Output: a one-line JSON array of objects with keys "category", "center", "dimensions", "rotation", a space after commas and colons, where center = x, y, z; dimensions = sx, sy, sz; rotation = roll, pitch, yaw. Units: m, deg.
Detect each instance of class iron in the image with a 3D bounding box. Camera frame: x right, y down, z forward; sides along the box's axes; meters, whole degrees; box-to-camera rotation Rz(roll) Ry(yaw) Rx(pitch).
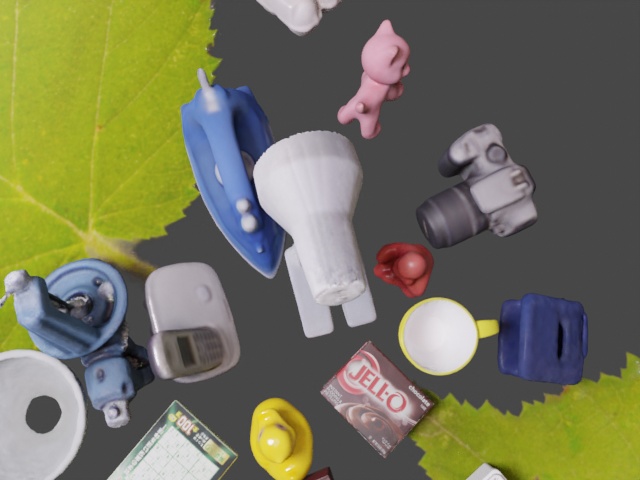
[{"category": "iron", "center": [-0.103, -0.081, 0.715], "dimensions": [0.118, 0.141, 0.258], "rotation": [-19, 80, -2]}]

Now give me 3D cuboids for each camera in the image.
[{"category": "camera", "center": [0.188, -0.059, 0.727], "dimensions": [0.137, 0.101, 0.143], "rotation": [-26, 81, -3]}]

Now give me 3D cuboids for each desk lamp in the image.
[{"category": "desk lamp", "center": [0.006, 0.002, 0.662], "dimensions": [0.118, 0.213, 0.203], "rotation": [-15, 80, -1]}]

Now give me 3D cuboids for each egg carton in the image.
[{"category": "egg carton", "center": [-0.043, -0.361, 0.798], "dimensions": [0.150, 0.069, 0.107], "rotation": [40, 83, 7]}]

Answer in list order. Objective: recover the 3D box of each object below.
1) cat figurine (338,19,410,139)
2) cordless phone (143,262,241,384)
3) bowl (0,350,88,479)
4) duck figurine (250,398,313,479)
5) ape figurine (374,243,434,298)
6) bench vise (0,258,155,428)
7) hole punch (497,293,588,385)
[{"category": "cat figurine", "center": [0.075, -0.212, 0.746], "dimensions": [0.067, 0.118, 0.128], "rotation": [27, 82, 6]}, {"category": "cordless phone", "center": [-0.161, 0.094, 0.664], "dimensions": [0.094, 0.185, 0.147], "rotation": [-21, 80, -2]}, {"category": "bowl", "center": [-0.355, 0.217, 0.702], "dimensions": [0.167, 0.075, 0.167], "rotation": [0, 80, 1]}, {"category": "duck figurine", "center": [-0.048, 0.245, 0.686], "dimensions": [0.077, 0.086, 0.104], "rotation": [-22, 80, -2]}, {"category": "ape figurine", "center": [0.110, 0.034, 0.717], "dimensions": [0.076, 0.092, 0.078], "rotation": [-21, 80, -2]}, {"category": "bench vise", "center": [-0.259, 0.103, 0.646], "dimensions": [0.121, 0.220, 0.207], "rotation": [-41, 82, -5]}, {"category": "hole punch", "center": [0.279, 0.120, 0.700], "dimensions": [0.101, 0.091, 0.109], "rotation": [6, 80, 2]}]
